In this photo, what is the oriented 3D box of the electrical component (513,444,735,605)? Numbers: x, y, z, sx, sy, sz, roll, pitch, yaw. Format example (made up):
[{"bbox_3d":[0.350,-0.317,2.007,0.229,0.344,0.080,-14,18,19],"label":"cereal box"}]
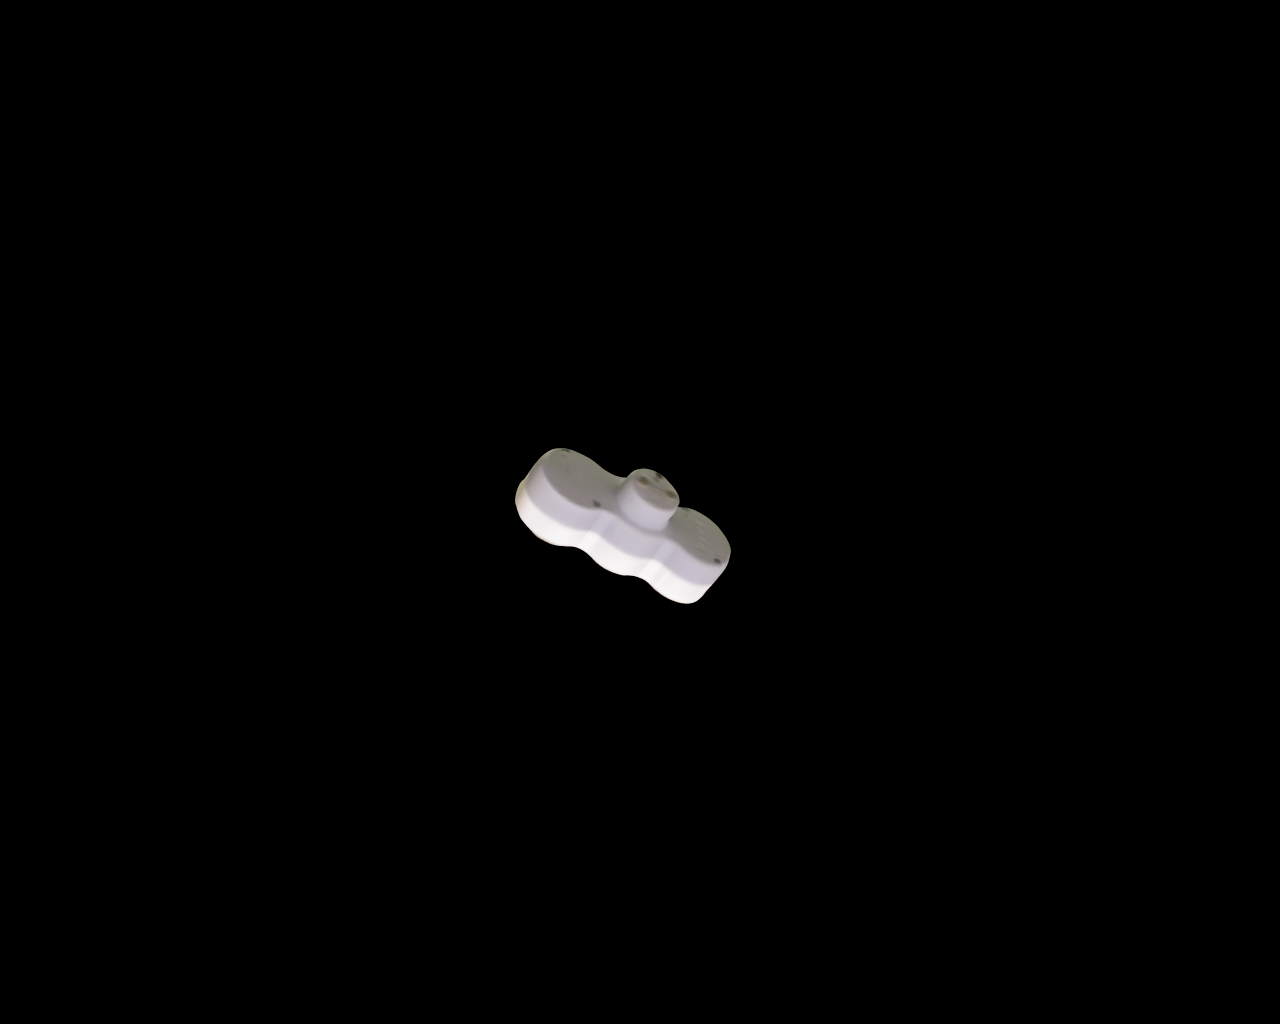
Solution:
[{"bbox_3d":[0.001,-0.003,0.650,0.138,0.073,0.052,27,33,-19],"label":"electrical component"}]
